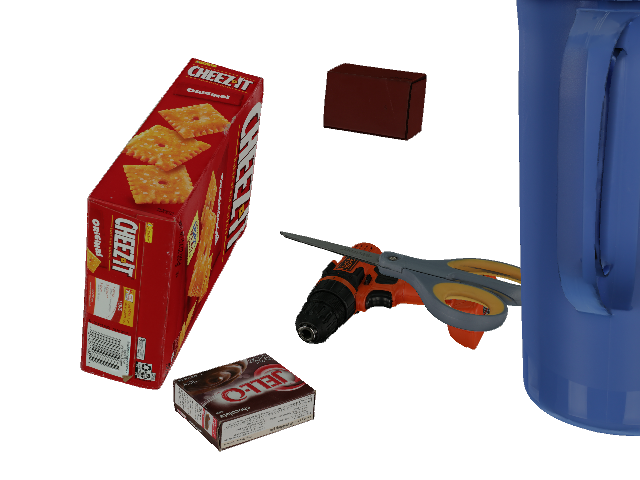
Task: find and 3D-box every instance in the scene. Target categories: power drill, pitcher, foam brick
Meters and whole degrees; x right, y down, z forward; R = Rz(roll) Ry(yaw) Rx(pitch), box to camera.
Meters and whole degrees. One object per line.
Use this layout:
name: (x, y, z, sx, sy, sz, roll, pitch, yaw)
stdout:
power drill: (0.083, 0.065, 1.136, 0.188, 0.057, 0.184, 9, 31, 21)
pitcher: (0.164, -0.019, 0.576, 0.149, 0.243, 0.145, -6, 18, -15)
foam brick: (0.047, -0.121, 0.927, 0.078, 0.051, 0.053, 11, 20, 18)

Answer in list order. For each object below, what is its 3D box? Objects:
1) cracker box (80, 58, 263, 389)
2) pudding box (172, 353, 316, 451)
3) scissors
cracker box: (-0.109, -0.017, 0.819, 0.072, 0.164, 0.213, 16, 37, 6)
pudding box: (-0.074, 0.156, 1.043, 0.113, 0.039, 0.090, -15, 27, -33)
scissors: (0.055, 0.027, 0.760, 0.202, 0.016, 0.096, 8, 26, 13)
